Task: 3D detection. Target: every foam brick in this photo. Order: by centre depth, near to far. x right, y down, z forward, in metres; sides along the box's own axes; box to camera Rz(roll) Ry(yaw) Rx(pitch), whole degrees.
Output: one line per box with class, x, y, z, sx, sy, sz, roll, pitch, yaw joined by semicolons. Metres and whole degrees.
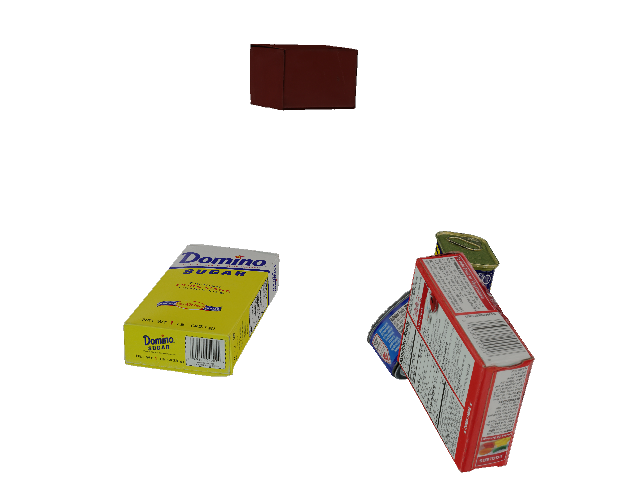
foam brick;-0.014;-0.138;0.899;0.078;0.051;0.053;-6;16;-35

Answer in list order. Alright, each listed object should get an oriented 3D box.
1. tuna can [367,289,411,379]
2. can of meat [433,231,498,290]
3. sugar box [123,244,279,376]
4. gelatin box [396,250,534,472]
tuna can;0.077;0.060;0.747;0.086;0.034;0.086;-29;-24;-14
can of meat;0.147;0.046;1.135;0.057;0.084;0.102;7;18;-5
sugar box;-0.100;0.056;0.944;0.093;0.048;0.176;6;25;9
gelatin box;0.072;0.060;0.545;0.030;0.073;0.089;-7;37;-17
